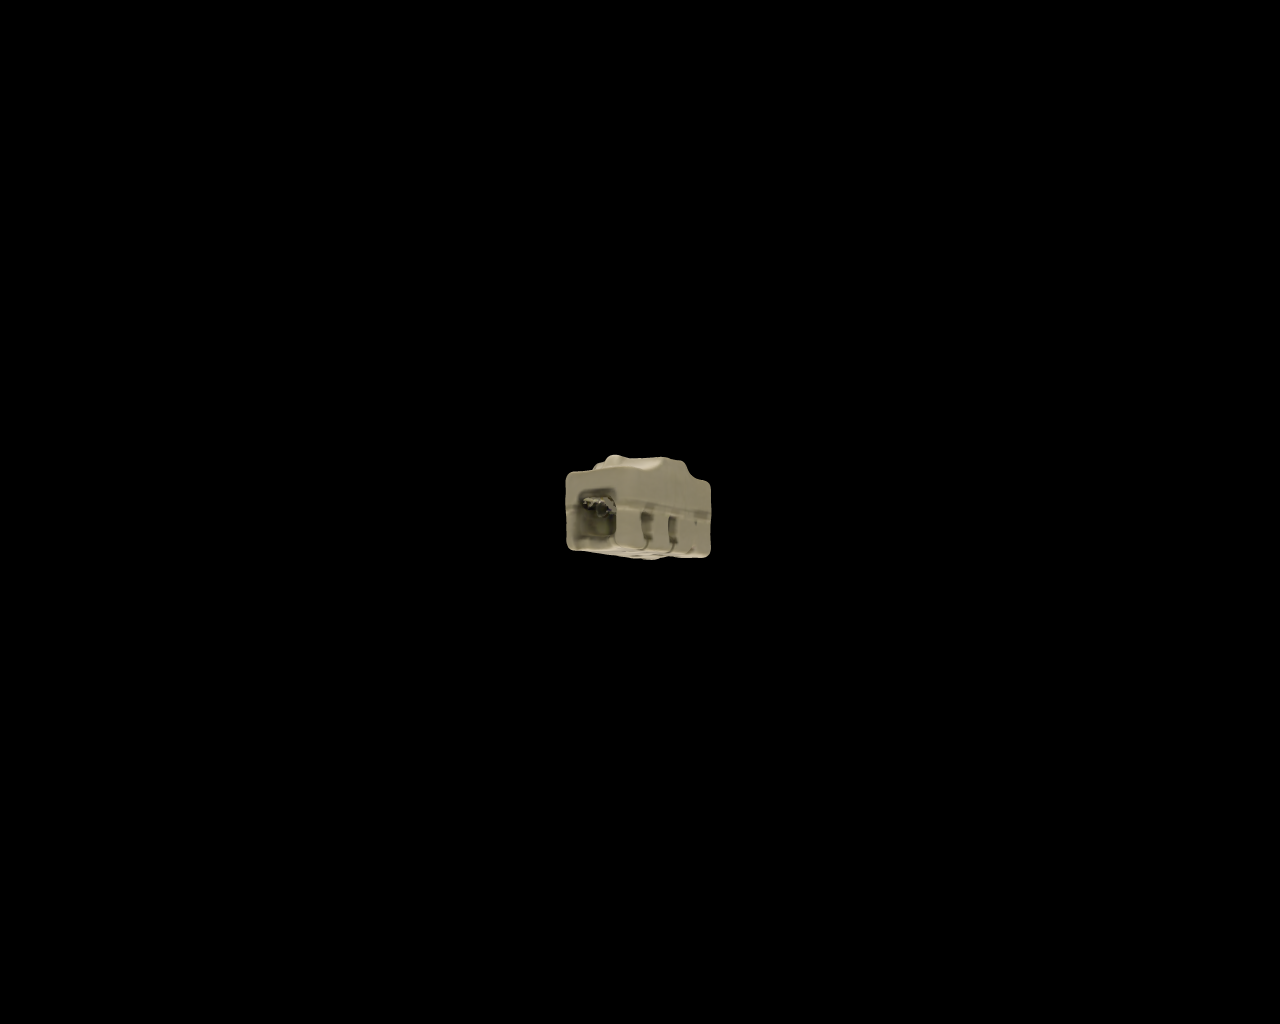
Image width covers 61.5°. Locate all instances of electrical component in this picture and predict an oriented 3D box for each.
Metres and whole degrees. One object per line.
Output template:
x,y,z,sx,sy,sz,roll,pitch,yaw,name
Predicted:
0.001,-0.003,0.650,0.050,0.055,0.089,-5,-8,35,electrical component
